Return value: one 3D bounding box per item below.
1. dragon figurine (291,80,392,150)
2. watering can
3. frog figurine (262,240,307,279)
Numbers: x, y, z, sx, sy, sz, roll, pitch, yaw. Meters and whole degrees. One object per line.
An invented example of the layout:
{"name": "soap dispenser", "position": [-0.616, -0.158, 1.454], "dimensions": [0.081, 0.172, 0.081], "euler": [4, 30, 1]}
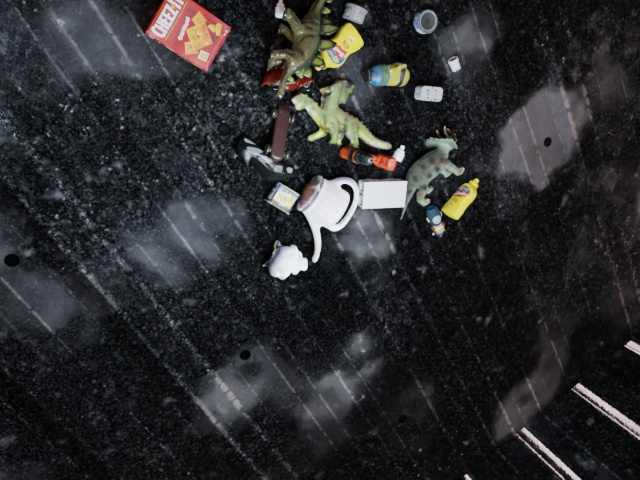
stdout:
{"name": "dragon figurine", "position": [0.084, -0.458, 1.864], "dimensions": [0.410, 0.123, 0.241], "euler": [1, 98, -23]}
{"name": "watering can", "position": [0.006, -0.097, 1.935], "dimensions": [0.222, 0.105, 0.347], "euler": [31, 93, -26]}
{"name": "frog figurine", "position": [-0.118, 0.086, 1.937], "dimensions": [0.158, 0.122, 0.139], "euler": [27, 76, -15]}
